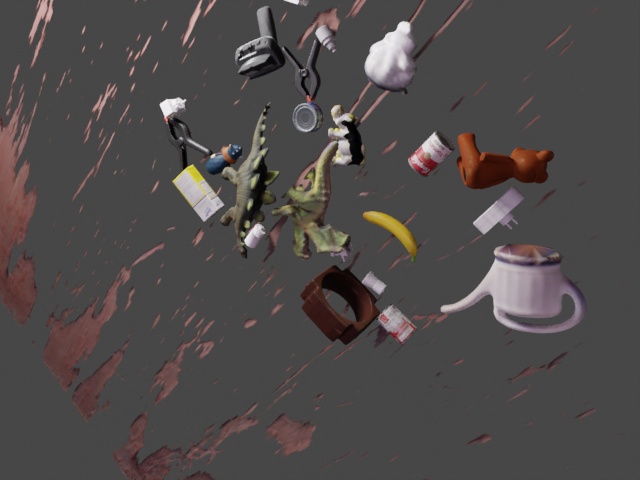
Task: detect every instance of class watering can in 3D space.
[{"bbox_3d":[0.466,0.117,1.274,0.347,0.105,0.222,4,105,29],"label":"watering can"}]

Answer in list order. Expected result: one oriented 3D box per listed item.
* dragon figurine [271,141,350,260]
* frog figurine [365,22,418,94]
[{"bbox_3d":[0.005,-0.074,1.480,0.244,0.124,0.402,51,136,6],"label":"dragon figurine"},{"bbox_3d":[0.187,-0.455,1.278,0.140,0.123,0.156,52,137,31],"label":"frog figurine"}]
